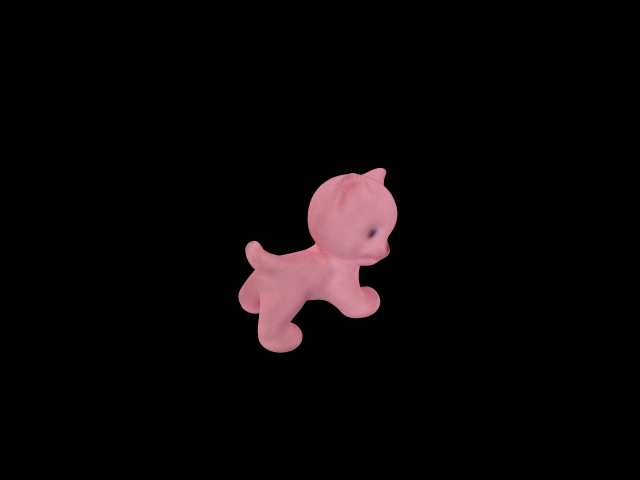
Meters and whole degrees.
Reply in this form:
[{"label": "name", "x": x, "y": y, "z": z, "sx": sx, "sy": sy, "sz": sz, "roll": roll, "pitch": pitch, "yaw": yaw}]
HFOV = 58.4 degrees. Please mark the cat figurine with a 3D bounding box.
[{"label": "cat figurine", "x": 0.004, "y": 0.001, "z": 0.400, "sx": 0.128, "sy": 0.118, "sz": 0.067, "roll": -22, "pitch": 45, "yaw": -23}]
